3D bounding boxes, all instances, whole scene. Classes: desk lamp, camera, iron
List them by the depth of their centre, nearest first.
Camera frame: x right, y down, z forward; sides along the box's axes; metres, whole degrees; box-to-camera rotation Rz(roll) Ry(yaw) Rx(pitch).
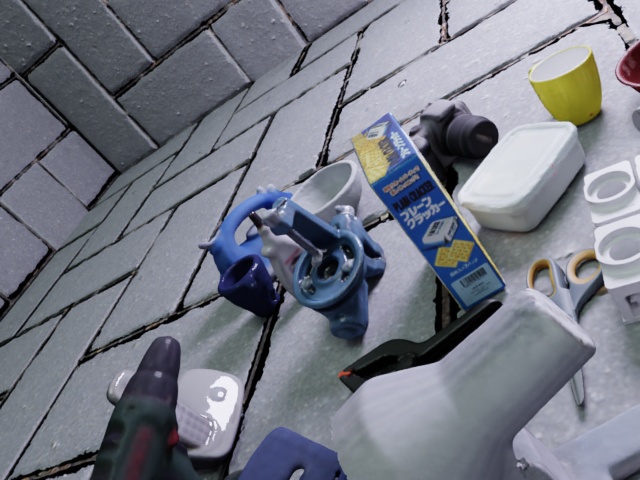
[{"bbox_3d":[0.143,0.143,0.408,0.203,0.214,0.117,-35,26,10],"label":"desk lamp"},{"bbox_3d":[0.213,-0.170,0.944,0.143,0.101,0.136,-43,26,-6],"label":"camera"},{"bbox_3d":[-0.117,-0.024,1.112,0.118,0.142,0.259,-1,46,53],"label":"iron"}]

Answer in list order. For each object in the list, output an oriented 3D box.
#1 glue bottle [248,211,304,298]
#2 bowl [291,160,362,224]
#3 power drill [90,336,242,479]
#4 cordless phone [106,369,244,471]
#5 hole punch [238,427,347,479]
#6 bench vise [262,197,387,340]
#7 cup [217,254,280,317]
[{"bbox_3d":[-0.059,0.018,0.929,0.078,0.173,0.037,-52,28,-22],"label":"glue bottle"},{"bbox_3d":[0.019,-0.070,1.078,0.167,0.075,0.167,-31,27,18],"label":"bowl"},{"bbox_3d":[-0.158,0.253,0.647,0.075,0.209,0.230,-22,31,33],"label":"power drill"},{"bbox_3d":[-0.195,0.215,0.784,0.094,0.185,0.147,-30,28,21],"label":"cordless phone"},{"bbox_3d":[-0.021,0.259,0.589,0.100,0.091,0.109,-8,40,48],"label":"hole punch"},{"bbox_3d":[-0.002,0.009,0.812,0.121,0.220,0.207,-33,27,14],"label":"bench vise"},{"bbox_3d":[-0.107,0.088,0.973,0.092,0.095,0.117,-47,26,-13],"label":"cup"}]
